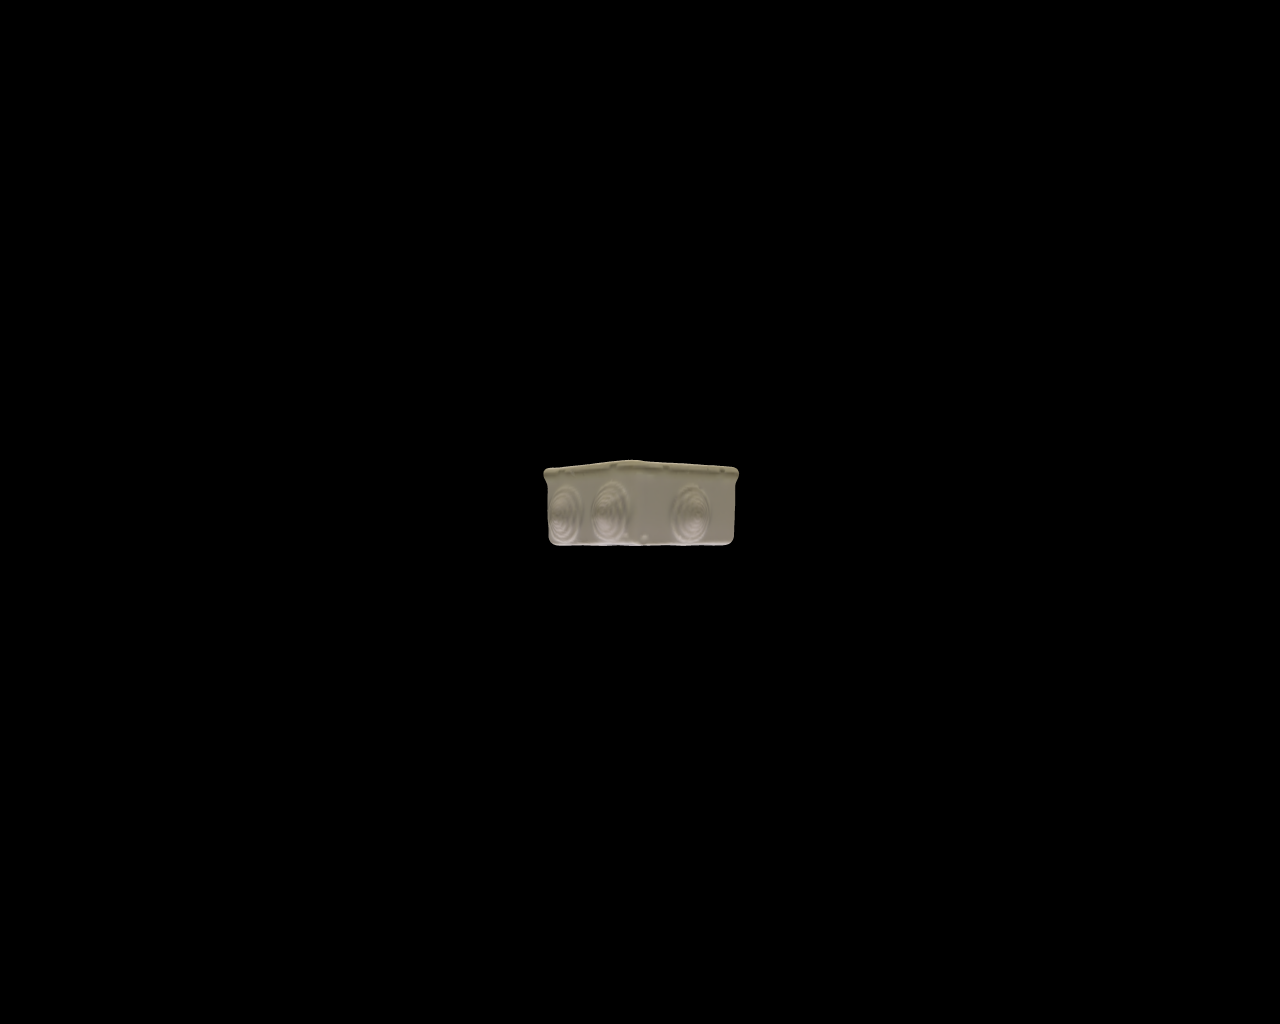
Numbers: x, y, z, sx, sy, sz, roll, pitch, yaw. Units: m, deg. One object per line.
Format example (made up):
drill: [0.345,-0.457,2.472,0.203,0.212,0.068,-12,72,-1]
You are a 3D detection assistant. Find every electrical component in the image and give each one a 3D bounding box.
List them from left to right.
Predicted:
electrical component: [0.001,-0.003,0.650,0.100,0.048,0.099,2,-3,-43]
